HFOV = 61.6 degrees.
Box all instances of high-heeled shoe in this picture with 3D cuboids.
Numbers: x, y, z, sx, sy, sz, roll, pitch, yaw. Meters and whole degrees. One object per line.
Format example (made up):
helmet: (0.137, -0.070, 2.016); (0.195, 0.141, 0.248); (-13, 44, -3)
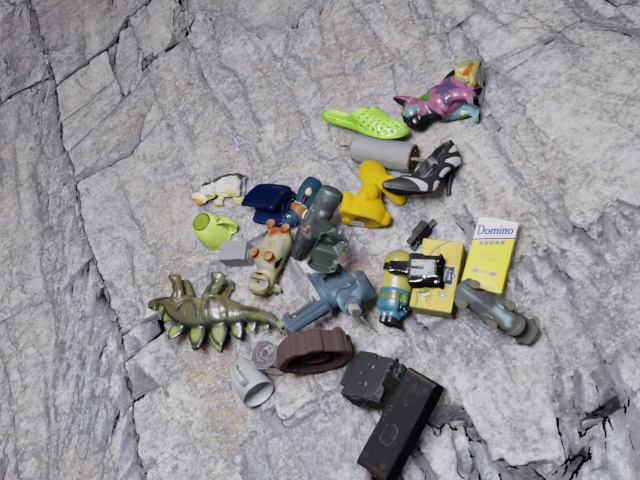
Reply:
high-heeled shoe: (0.248, -0.180, 1.295); (0.086, 0.248, 0.145); (-3, 87, 54)

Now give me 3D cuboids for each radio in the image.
radio: (0.169, 0.383, 1.116); (0.073, 0.131, 0.229); (25, 79, 27)

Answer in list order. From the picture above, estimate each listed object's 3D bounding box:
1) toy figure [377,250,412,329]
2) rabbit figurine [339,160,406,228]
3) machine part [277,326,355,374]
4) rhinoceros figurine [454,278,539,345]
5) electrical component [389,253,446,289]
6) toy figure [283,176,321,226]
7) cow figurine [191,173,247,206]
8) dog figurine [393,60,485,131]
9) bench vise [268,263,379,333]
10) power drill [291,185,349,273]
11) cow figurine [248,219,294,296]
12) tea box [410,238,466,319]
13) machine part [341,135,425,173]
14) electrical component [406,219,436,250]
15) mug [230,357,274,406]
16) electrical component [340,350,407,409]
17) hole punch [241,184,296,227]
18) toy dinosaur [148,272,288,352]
toy figure: (0.180, 0.111, 1.255); (0.082, 0.089, 0.180); (9, 69, 21)
rabbit figurine: (0.133, -0.124, 1.362); (0.163, 0.121, 0.173); (3, 68, 18)
machine part: (-0.012, 0.254, 1.222); (0.179, 0.179, 0.056); (-19, 58, 14)
rhinoceros figurine: (0.372, 0.155, 1.144); (0.190, 0.112, 0.073); (33, 87, 13)
electrical component: (0.218, 0.069, 1.204); (0.119, 0.047, 0.075); (-4, 66, 23)
toy figure: (-0.049, -0.099, 1.456); (0.058, 0.064, 0.154); (23, 78, 24)
cow figurine: (-0.297, -0.154, 1.578); (0.167, 0.068, 0.098); (-3, 61, 17)
dog figurine: (0.309, -0.376, 1.410); (0.219, 0.108, 0.191); (4, 70, 26)
bench vise: (0.007, 0.151, 1.271); (0.241, 0.128, 0.224); (-33, 40, -1)
power drill: (-0.003, -0.004, 1.299); (0.207, 0.086, 0.232); (-101, 34, -63)
cow figurine: (-0.130, 0.059, 1.400); (0.086, 0.127, 0.195); (10, 58, 25)
tea box: (0.274, 0.089, 1.240); (0.098, 0.068, 0.169); (5, 69, 25)
machine part: (0.169, -0.228, 1.417); (0.244, 0.079, 0.079); (15, 74, 28)
electrical component: (0.246, -0.020, 1.301); (0.021, 0.063, 0.094); (38, 84, 31)
mug: (-0.180, 0.334, 1.300); (0.081, 0.109, 0.107); (-48, 46, 0)
electrical component: (0.110, 0.310, 1.188); (0.134, 0.058, 0.115); (-5, 46, 45)
hole punch: (-0.142, -0.110, 1.485); (0.142, 0.092, 0.116); (7, 65, 29)
toy dinosaur: (-0.281, 0.189, 1.407); (0.472, 0.105, 0.198); (-3, 71, 28)
